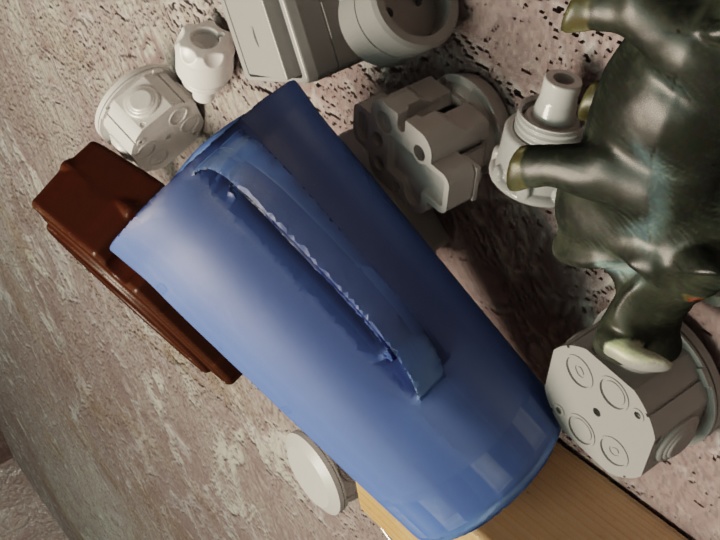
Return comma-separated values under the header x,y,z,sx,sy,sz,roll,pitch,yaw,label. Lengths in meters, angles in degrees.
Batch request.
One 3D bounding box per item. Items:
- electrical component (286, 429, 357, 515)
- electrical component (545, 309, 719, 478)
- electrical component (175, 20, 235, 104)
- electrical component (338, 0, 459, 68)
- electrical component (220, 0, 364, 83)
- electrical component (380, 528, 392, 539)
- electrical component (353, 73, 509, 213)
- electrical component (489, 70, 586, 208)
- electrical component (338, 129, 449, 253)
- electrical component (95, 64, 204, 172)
x,y,z,sx,sy,sz,roll,pitch,yaw,label
-0.025,0.167,0.933,0.080,0.051,0.080,42,148,35,electrical component
0.135,0.059,0.536,0.080,0.051,0.080,42,148,35,electrical component
-0.115,-0.150,0.797,0.043,0.043,0.062,51,154,22,electrical component
-0.006,-0.172,0.565,0.074,0.052,0.138,-10,107,63,electrical component
-0.044,-0.149,0.648,0.096,0.061,0.061,17,130,56,electrical component
0.040,0.236,0.881,0.073,0.052,0.138,52,153,20,electrical component
0.043,-0.070,0.571,0.078,0.057,0.058,44,149,32,electrical component
0.089,-0.064,0.509,0.048,0.048,0.062,43,142,33,electrical component
-0.004,-0.031,0.666,0.100,0.048,0.099,-31,86,30,electrical component
-0.173,-0.125,0.887,0.051,0.080,0.080,46,150,19,electrical component
